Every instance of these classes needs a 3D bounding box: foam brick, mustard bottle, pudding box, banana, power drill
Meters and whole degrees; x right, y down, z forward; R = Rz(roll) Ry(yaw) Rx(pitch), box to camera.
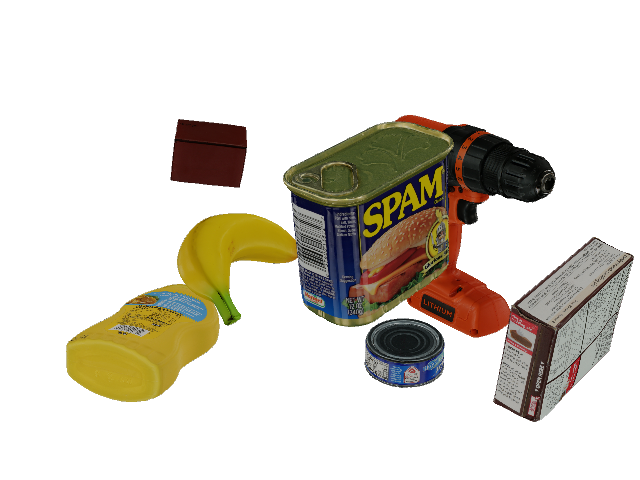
[{"bbox_3d":[-0.121,-0.095,1.160,0.078,0.051,0.053,6,30,-6],"label":"foam brick"},{"bbox_3d":[-0.150,0.085,1.006,0.096,0.058,0.191,9,21,18],"label":"mustard bottle"},{"bbox_3d":[0.171,0.062,0.750,0.039,0.090,0.113,26,42,30],"label":"pudding box"},{"bbox_3d":[-0.064,0.011,0.795,0.037,0.069,0.197,-33,5,19],"label":"banana"},{"bbox_3d":[0.134,-0.011,0.961,0.057,0.188,0.185,-19,28,-32],"label":"power drill"}]

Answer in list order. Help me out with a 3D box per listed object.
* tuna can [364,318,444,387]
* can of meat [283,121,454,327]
[{"bbox_3d":[0.090,0.119,1.146,0.086,0.034,0.086,-1,29,0],"label":"tuna can"},{"bbox_3d":[0.031,-0.010,0.614,0.058,0.084,0.101,23,39,39],"label":"can of meat"}]
